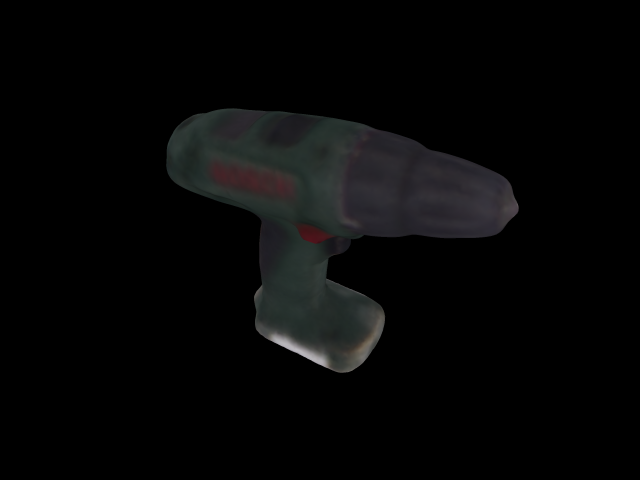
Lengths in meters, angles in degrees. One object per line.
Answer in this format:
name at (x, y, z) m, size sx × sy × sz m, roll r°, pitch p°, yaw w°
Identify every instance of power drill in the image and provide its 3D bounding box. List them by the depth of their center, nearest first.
power drill at (0.004, 0.001, 0.400) m, size 0.229 × 0.208 × 0.076 m, roll 22°, pitch 52°, yaw 18°
